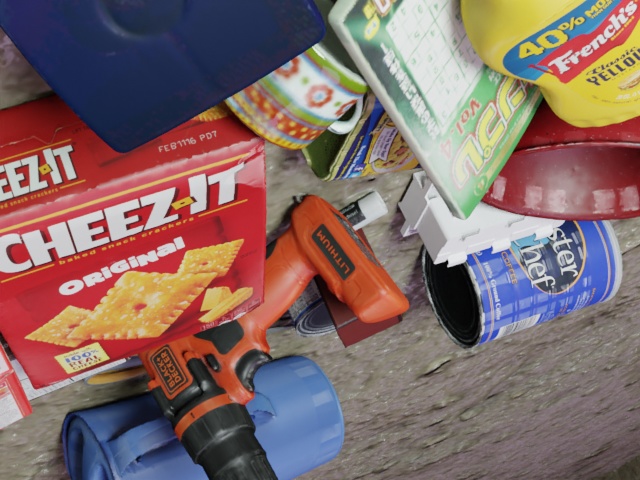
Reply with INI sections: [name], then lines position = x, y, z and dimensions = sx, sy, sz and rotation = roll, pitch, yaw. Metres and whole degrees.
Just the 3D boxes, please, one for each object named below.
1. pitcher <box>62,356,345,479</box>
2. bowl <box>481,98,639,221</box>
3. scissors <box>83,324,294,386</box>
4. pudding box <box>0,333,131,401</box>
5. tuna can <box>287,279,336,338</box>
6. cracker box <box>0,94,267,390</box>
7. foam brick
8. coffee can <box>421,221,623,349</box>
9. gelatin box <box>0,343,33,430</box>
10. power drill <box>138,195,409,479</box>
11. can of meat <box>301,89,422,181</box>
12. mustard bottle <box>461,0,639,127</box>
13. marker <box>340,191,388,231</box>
[pitcher]
position = -0.098, 0.183, 0.969
dimensions = 0.242, 0.145, 0.149
rotation = -15, -159, -31
[bowl]
position = 0.182, -0.061, 0.720
dimensions = 0.162, 0.055, 0.162
rotation = 3, 165, 1
[scissors]
position = -0.097, 0.078, 0.879
dimensions = 0.201, 0.016, 0.096
rotation = -15, 155, -23
[pudding box]
position = -0.199, 0.078, 0.750
dimensions = 0.113, 0.039, 0.090
rotation = -21, 158, -5
[tuna can]
position = 0.013, 0.047, 0.900
dimensions = 0.086, 0.034, 0.086
rotation = -21, 157, -10
[cracker box]
position = -0.115, -0.002, 0.616
dimensions = 0.164, 0.072, 0.214
rotation = -19, 156, -13
[foam brick]
position = 0.024, 0.033, 0.827
dimensions = 0.051, 0.078, 0.053
rotation = -25, 155, 1
[coffee can]
position = 0.173, 0.025, 0.926
dimensions = 0.140, 0.103, 0.103
rotation = -17, 156, -18
[gelatin box]
position = -0.208, 0.063, 0.639
dimensions = 0.030, 0.089, 0.073
rotation = -27, 158, -19
[power drill]
position = -0.033, 0.074, 0.746
dimensions = 0.188, 0.184, 0.057
rotation = -39, 155, 8
[can of meat]
position = 0.041, -0.080, 0.626
dimensions = 0.083, 0.057, 0.102
rotation = -10, 152, -26
[mustard bottle]
position = 0.123, -0.114, 0.517
dimensions = 0.096, 0.058, 0.191
rotation = -31, 153, 27
[marker]
position = -0.005, 0.001, 0.802
dimensions = 0.121, 0.020, 0.020
rotation = -30, 157, 12
